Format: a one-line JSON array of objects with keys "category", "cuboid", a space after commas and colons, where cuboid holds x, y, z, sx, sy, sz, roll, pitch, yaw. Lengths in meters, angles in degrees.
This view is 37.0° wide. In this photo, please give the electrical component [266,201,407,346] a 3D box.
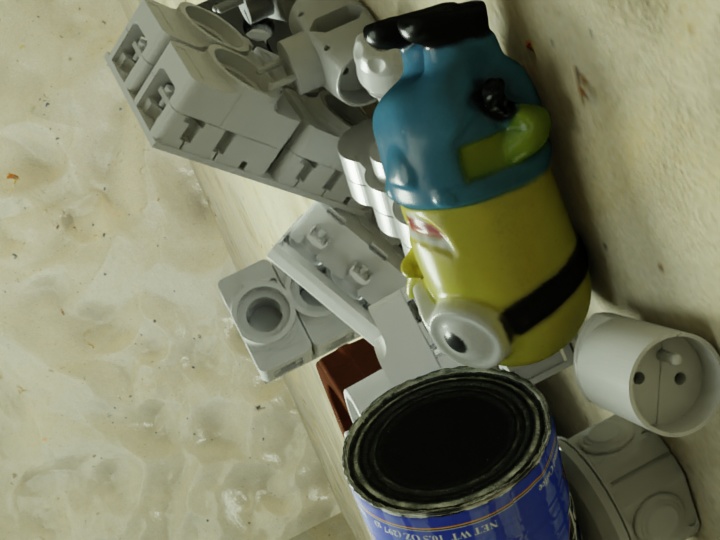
[{"category": "electrical component", "cuboid": [0.000, 0.000, 0.807, 0.121, 0.063, 0.078, 40, -158, -4]}]

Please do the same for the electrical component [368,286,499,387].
[{"category": "electrical component", "cuboid": [0.077, 0.097, 0.696, 0.186, 0.060, 0.105, 62, -170, 11]}]

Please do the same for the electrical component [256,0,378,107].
[{"category": "electrical component", "cuboid": [-0.027, -0.137, 0.689, 0.077, 0.079, 0.043, 57, 168, 38]}]

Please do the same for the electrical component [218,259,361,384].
[{"category": "electrical component", "cuboid": [-0.037, 0.022, 0.937, 0.089, 0.150, 0.061, 62, 171, 14]}]

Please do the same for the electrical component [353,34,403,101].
[{"category": "electrical component", "cuboid": [0.015, -0.120, 0.645, 0.035, 0.035, 0.061, 60, 172, 22]}]

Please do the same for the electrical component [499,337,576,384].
[{"category": "electrical component", "cuboid": [0.086, 0.024, 0.616, 0.064, 0.042, 0.081, -147, 33, -79]}]

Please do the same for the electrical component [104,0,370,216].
[{"category": "electrical component", "cuboid": [-0.069, -0.114, 0.748, 0.186, 0.060, 0.105, 15, -149, -44]}]

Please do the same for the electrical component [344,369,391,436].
[{"category": "electrical component", "cuboid": [0.023, 0.127, 0.795, 0.108, 0.060, 0.108, 158, 90, -82]}]

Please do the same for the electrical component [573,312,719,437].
[{"category": "electrical component", "cuboid": [0.120, 0.043, 0.475, 0.043, 0.043, 0.081, 66, 170, -9]}]

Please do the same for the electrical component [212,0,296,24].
[{"category": "electrical component", "cuboid": [-0.069, -0.199, 0.763, 0.047, 0.076, 0.083, 68, 170, -22]}]

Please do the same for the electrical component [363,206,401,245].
[{"category": "electrical component", "cuboid": [0.009, -0.048, 0.840, 0.040, 0.040, 0.078, 54, 166, 47]}]

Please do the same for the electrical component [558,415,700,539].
[{"category": "electrical component", "cuboid": [0.135, 0.118, 0.565, 0.080, 0.051, 0.080, 61, 170, 19]}]

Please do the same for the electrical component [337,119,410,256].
[{"category": "electrical component", "cuboid": [0.028, -0.062, 0.669, 0.138, 0.052, 0.073, 53, 165, 50]}]

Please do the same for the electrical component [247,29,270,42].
[{"category": "electrical component", "cuboid": [-0.092, -0.155, 0.921, 0.108, 0.108, 0.060, 63, 164, 7]}]
